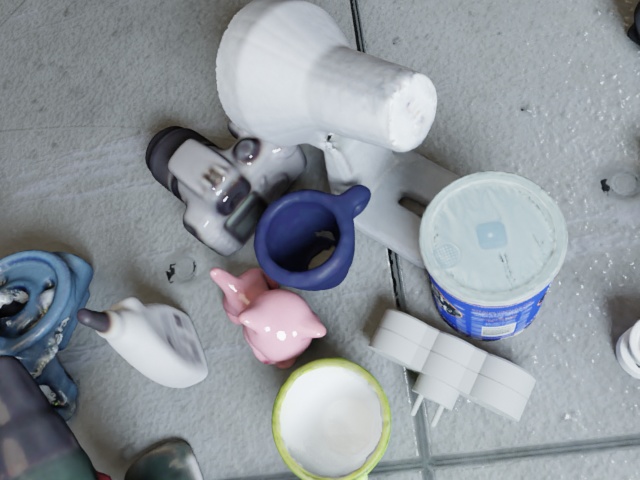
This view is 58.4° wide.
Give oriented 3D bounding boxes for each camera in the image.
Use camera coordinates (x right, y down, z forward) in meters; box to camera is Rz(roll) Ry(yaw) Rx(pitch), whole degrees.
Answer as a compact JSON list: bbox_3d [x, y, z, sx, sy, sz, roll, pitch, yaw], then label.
[{"bbox_3d":[-0.110,-0.080,0.594,0.136,0.101,0.143,36,82,23],"label":"camera"}]

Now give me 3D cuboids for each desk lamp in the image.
[{"bbox_3d":[0.032,-0.096,0.500,0.202,0.214,0.118,32,81,23],"label":"desk lamp"}]

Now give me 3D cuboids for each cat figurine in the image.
[{"bbox_3d":[-0.049,0.066,0.514,0.127,0.118,0.067,38,83,24],"label":"cat figurine"}]

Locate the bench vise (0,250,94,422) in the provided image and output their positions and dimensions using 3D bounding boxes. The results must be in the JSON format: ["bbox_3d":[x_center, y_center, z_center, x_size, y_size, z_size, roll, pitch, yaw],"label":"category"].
[{"bbox_3d":[-0.291,0.087,0.513,0.121,0.220,0.207,-15,67,9],"label":"bench vise"}]

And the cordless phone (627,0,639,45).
[{"bbox_3d":[0.353,-0.243,0.487,0.147,0.185,0.094,-43,65,-3],"label":"cordless phone"}]

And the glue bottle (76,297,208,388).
[{"bbox_3d":[-0.157,0.084,0.505,0.037,0.173,0.078,-27,65,4],"label":"glue bottle"}]

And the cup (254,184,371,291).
[{"bbox_3d":[0.005,0.002,0.536,0.118,0.095,0.091,-40,65,-2],"label":"cup"}]

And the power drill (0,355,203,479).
[{"bbox_3d":[-0.165,0.205,0.442,0.075,0.209,0.229,-31,65,2],"label":"power drill"}]
